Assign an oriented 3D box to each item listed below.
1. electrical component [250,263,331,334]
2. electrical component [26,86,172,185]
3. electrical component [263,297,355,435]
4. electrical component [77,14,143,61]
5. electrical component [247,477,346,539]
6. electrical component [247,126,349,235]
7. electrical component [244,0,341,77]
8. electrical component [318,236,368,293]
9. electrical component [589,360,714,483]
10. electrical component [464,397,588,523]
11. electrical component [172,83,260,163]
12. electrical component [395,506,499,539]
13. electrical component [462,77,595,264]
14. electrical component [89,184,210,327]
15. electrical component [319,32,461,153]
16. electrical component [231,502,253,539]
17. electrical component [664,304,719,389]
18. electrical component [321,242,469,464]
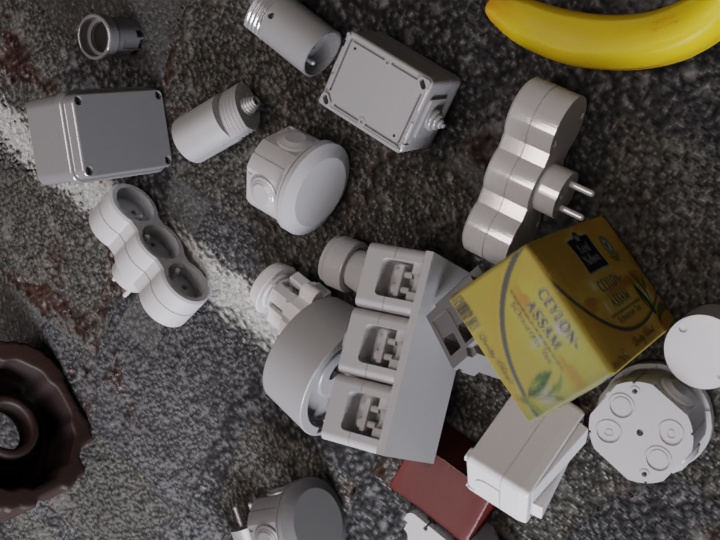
[{"bbox_3d":[-0.060,0.026,0.912,0.055,0.048,0.066,38,139,23],"label":"electrical component"},{"bbox_3d":[-0.226,-0.119,0.945,0.057,0.113,0.078,-2,99,35],"label":"electrical component"},{"bbox_3d":[-0.031,0.073,0.874,0.060,0.108,0.108,34,116,28],"label":"electrical component"},{"bbox_3d":[-0.223,-0.208,0.963,0.040,0.046,0.040,7,104,30],"label":"electrical component"},{"bbox_3d":[-0.054,0.223,0.934,0.051,0.080,0.080,-19,90,38],"label":"electrical component"},{"bbox_3d":[-0.050,-0.073,0.868,0.051,0.080,0.080,31,115,29],"label":"electrical component"},{"bbox_3d":[-0.059,-0.197,0.868,0.081,0.043,0.043,41,118,18],"label":"electrical component"},{"bbox_3d":[0.000,0.000,0.873,0.055,0.045,0.045,23,111,26],"label":"electrical component"},{"bbox_3d":[0.207,0.108,0.766,0.080,0.051,0.080,7,104,30],"label":"electrical component"},{"bbox_3d":[0.129,0.130,0.797,0.061,0.096,0.061,30,156,23],"label":"electrical component"},{"bbox_3d":[-0.117,-0.127,0.918,0.081,0.043,0.043,-24,88,33],"label":"electrical component"},{"bbox_3d":[0.077,0.229,0.868,0.089,0.056,0.050,36,116,21],"label":"electrical component"},{"bbox_3d":[0.133,-0.061,0.775,0.074,0.052,0.138,29,113,23],"label":"electrical component"},{"bbox_3d":[-0.203,-0.004,0.991,0.074,0.052,0.138,-43,77,30],"label":"electrical component"},{"bbox_3d":[0.030,-0.133,0.817,0.096,0.061,0.061,35,116,21],"label":"electrical component"},{"bbox_3d":[-0.095,0.251,0.985,0.077,0.043,0.079,-20,89,33],"label":"electrical component"},{"bbox_3d":[0.268,0.050,0.703,0.138,0.074,0.052,-8,96,32],"label":"electrical component"},{"bbox_3d":[0.028,0.063,0.813,0.062,0.089,0.150,11,82,30],"label":"electrical component"}]
